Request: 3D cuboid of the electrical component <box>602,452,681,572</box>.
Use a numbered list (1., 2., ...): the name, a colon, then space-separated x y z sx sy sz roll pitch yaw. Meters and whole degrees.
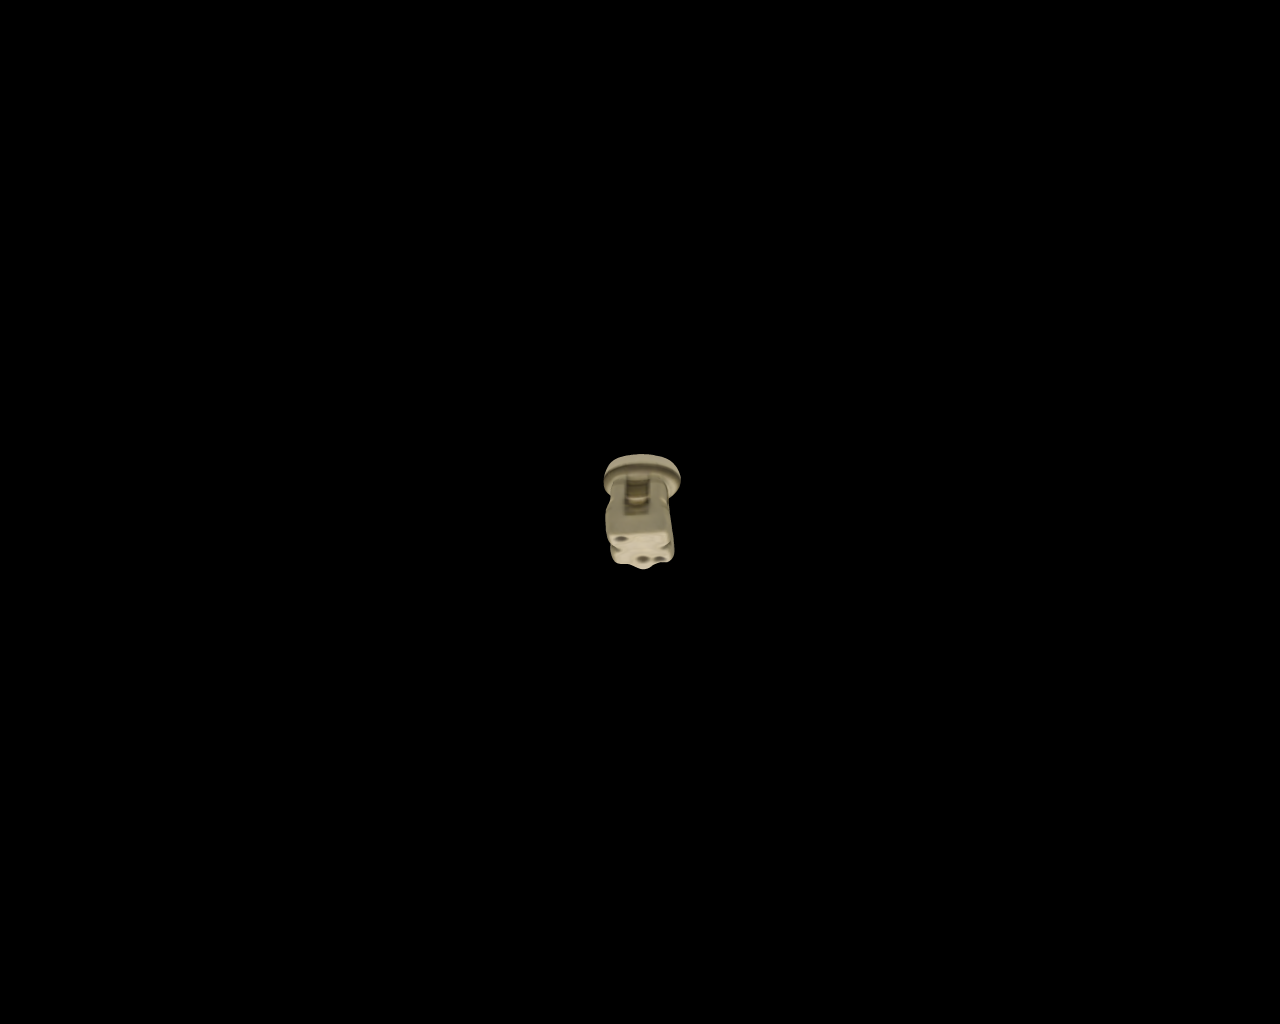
1. electrical component: 0.001 -0.003 0.650 0.048 0.055 0.066 -2 -27 3
